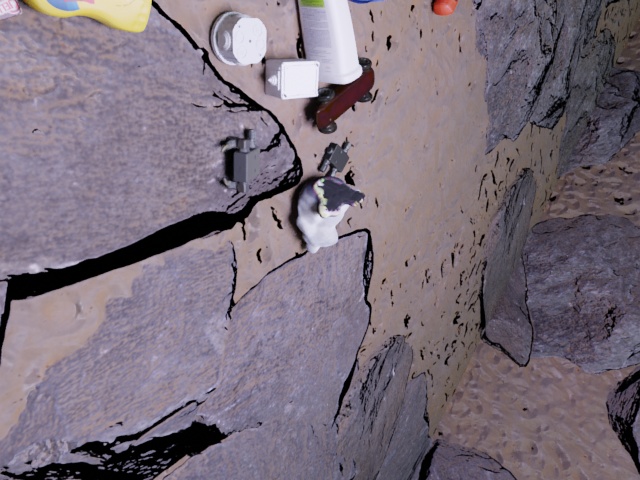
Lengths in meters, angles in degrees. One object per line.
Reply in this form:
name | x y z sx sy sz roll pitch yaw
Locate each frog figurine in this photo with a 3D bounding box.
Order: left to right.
frog figurine | 0.003 -0.054 1.076 0.140 0.123 0.156 -48 175 -38
